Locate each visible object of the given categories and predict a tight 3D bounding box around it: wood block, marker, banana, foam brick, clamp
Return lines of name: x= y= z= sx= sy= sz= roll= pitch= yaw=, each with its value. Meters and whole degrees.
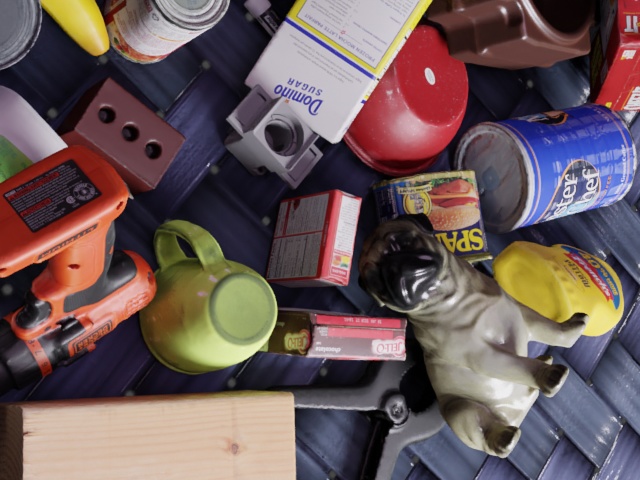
wood block: x=-0.129 y=0.161 z=0.787 sx=0.205 sy=0.090 sz=0.091 roll=2 pitch=83 yaw=-30
marker: x=-0.020 y=-0.163 z=0.926 sx=0.121 sy=0.020 sz=0.020 roll=49 pitch=64 yaw=-17
banana: x=-0.240 y=-0.205 z=0.793 sx=0.197 sy=0.037 sz=0.070 roll=20 pitch=103 yaw=-25
foam brick: x=-0.154 y=-0.078 z=0.818 sx=0.078 sy=0.051 sz=0.053 roll=37 pitch=67 yaw=-22
clamp: x=0.049 y=0.143 z=0.924 sx=0.209 sy=0.036 sz=0.164 roll=-43 pitch=107 yaw=-27

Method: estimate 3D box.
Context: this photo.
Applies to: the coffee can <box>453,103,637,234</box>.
coffee can: x=0.211 y=-0.069 z=1.005 sx=0.140 sy=0.103 sz=0.103 roll=-13 pitch=92 yaw=-31

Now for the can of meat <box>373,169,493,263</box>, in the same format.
can of meat: x=0.100 y=-0.016 z=0.961 sx=0.101 sy=0.058 sz=0.084 roll=-7 pitch=86 yaw=-32

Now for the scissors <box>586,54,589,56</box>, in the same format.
scissors: x=0.198 y=-0.221 z=1.064 sx=0.201 sy=0.016 sz=0.096 roll=-13 pitch=91 yaw=-31

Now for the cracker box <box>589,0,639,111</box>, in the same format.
cracker box: x=0.305 y=-0.252 z=1.032 sx=0.072 sy=0.164 sz=0.213 roll=0 pitch=76 yaw=6

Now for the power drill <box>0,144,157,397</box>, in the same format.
power drill: x=-0.192 y=0.032 z=0.716 sx=0.184 sy=0.188 sz=0.057 roll=-36 pitch=71 yaw=-26

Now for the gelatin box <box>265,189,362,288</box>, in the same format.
gelatin box: x=-0.006 y=0.001 z=0.876 sx=0.030 sy=0.089 sz=0.073 roll=17 pitch=77 yaw=-31

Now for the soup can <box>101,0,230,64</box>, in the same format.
soup can: x=-0.120 y=-0.181 z=0.820 sx=0.068 sy=0.102 sz=0.068 roll=4 pitch=82 yaw=-30

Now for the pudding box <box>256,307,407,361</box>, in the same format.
pudding box: x=0.003 y=0.076 z=0.859 sx=0.089 sy=0.114 sz=0.039 roll=7 pitch=86 yaw=-30

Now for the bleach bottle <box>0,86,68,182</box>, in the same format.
bleach bottle: x=-0.273 y=0.013 z=0.717 sx=0.250 sy=0.068 sz=0.102 roll=-46 pitch=119 yaw=-12

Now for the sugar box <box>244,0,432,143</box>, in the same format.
sugar box: x=0.024 y=-0.177 z=0.880 sx=0.093 sy=0.048 sz=0.176 roll=35 pitch=102 yaw=3

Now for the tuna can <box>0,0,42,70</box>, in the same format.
tuna can: x=-0.244 y=-0.166 z=0.765 sx=0.086 sy=0.034 sz=0.086 roll=-6 pitch=112 yaw=-16

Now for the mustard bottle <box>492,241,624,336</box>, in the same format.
mustard bottle: x=0.239 y=0.047 z=1.012 sx=0.191 sy=0.058 sz=0.096 roll=2 pitch=46 yaw=-55

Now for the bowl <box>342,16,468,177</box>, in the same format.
bowl: x=0.081 y=-0.139 z=0.950 sx=0.161 sy=0.055 sz=0.162 roll=7 pitch=79 yaw=-38
